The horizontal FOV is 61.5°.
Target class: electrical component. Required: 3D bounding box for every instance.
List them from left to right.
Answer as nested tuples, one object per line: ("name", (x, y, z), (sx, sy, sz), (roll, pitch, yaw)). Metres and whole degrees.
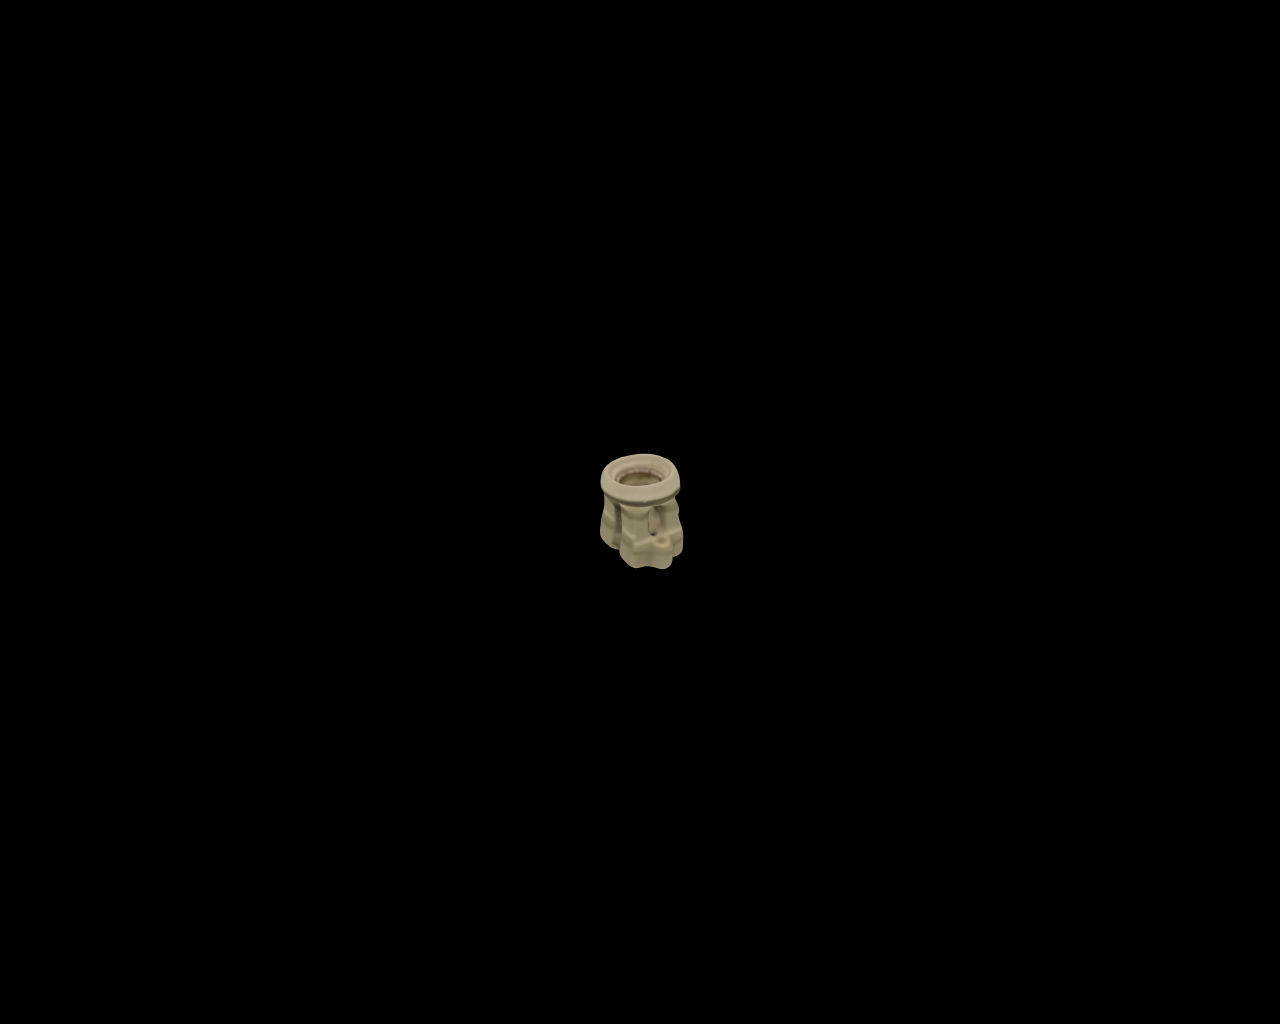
("electrical component", (0.001, -0.003, 0.650), (0.048, 0.055, 0.066), (-18, 36, -27))
